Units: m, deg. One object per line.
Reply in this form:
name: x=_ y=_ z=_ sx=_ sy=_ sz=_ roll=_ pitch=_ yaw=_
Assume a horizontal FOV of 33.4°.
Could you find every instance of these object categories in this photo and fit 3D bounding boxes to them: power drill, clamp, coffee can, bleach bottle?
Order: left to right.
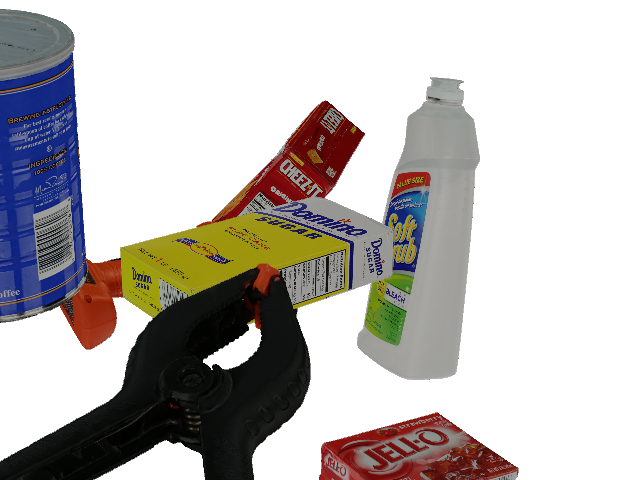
coffee can: x=-0.179 y=-0.041 z=0.569 sx=0.103 sy=0.140 sz=0.103 roll=2 pitch=28 yaw=-1
power drill: x=-0.132 y=0.045 z=0.963 sx=0.187 sy=0.057 sz=0.185 roll=-9 pitch=25 yaw=-26
clamp: x=-0.045 y=0.076 z=0.437 sx=0.120 sy=0.039 sz=0.171 roll=25 pitch=48 yaw=18
bleach bottle: x=0.089 y=-0.014 z=0.916 sx=0.068 sy=0.251 sz=0.103 roll=-1 pitch=15 yaw=-25

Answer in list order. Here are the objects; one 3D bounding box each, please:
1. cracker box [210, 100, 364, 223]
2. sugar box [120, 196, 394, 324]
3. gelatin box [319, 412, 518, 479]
cracker box: x=-0.056 y=-0.044 z=1.213 sx=0.214 sy=0.072 sz=0.164 roll=-46 pitch=8 yaw=28
sugar box: x=-0.042 y=0.015 z=0.756 sx=0.175 sy=0.048 sz=0.093 roll=-20 pitch=30 yaw=-35
gelatin box: x=0.055 y=0.133 z=0.607 sx=0.089 sy=0.030 sz=0.073 roll=-7 pitch=22 yaw=-33
